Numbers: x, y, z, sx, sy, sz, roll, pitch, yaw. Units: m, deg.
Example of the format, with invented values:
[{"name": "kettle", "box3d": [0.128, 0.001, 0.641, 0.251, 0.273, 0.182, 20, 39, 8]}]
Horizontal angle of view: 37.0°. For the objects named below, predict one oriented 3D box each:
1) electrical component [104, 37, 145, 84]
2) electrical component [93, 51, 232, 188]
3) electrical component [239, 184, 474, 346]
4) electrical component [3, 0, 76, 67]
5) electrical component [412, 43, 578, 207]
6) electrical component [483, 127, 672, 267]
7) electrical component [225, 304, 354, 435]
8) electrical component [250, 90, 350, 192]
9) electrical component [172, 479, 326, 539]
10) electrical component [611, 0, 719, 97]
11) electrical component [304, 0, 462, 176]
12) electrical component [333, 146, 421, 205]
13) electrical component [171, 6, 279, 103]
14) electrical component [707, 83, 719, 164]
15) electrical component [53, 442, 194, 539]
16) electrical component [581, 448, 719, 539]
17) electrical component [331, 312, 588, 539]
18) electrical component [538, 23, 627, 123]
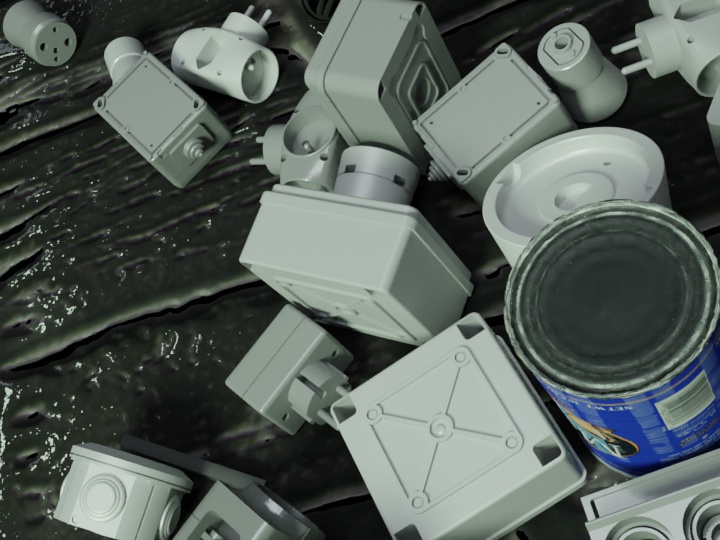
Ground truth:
[{"name": "electrical component", "box3d": [-0.189, -0.163, 0.891, 0.044, 0.044, 0.065, -33, 50, 7]}, {"name": "electrical component", "box3d": [-0.146, -0.110, 0.833, 0.061, 0.061, 0.096, -46, 62, -3]}, {"name": "electrical component", "box3d": [0.000, 0.000, 0.669, 0.109, 0.109, 0.056, 12, 72, 30]}, {"name": "electrical component", "box3d": [-0.286, -0.211, 0.961, 0.055, 0.045, 0.045, 35, 83, 35]}, {"name": "electrical component", "box3d": [0.085, -0.087, 0.705, 0.096, 0.061, 0.061, -40, 60, 9]}, {"name": "electrical component", "box3d": [0.134, -0.028, 0.641, 0.108, 0.060, 0.108, -19, 36, 14]}, {"name": "electrical component", "box3d": [-0.032, 0.073, 0.683, 0.077, 0.047, 0.065, 34, 82, 35]}, {"name": "electrical component", "box3d": [-0.044, -0.087, 0.776, 0.079, 0.044, 0.077, 1, 65, 26]}, {"name": "electrical component", "box3d": [-0.058, 0.160, 0.622, 0.050, 0.089, 0.055, 32, 81, 35]}, {"name": "electrical component", "box3d": [0.201, -0.146, 0.685, 0.079, 0.043, 0.077, -19, 57, 6]}, {"name": "electrical component", "box3d": [0.019, -0.123, 0.723, 0.057, 0.113, 0.078, 16, 72, 29]}, {"name": "electrical component", "box3d": [0.008, -0.050, 0.725, 0.055, 0.055, 0.047, 7, 71, 29]}, {"name": "electrical component", "box3d": [-0.098, -0.176, 0.850, 0.077, 0.043, 0.079, 21, 74, 33]}, {"name": "electrical component", "box3d": [0.254, -0.089, 0.623, 0.089, 0.055, 0.050, 15, 72, 32]}, {"name": "electrical component", "box3d": [-0.151, 0.143, 0.684, 0.080, 0.080, 0.051, 9, 74, 30]}, {"name": "electrical component", "box3d": [0.183, 0.134, 0.535, 0.121, 0.063, 0.078, -23, 56, 13]}, {"name": "electrical component", "box3d": [0.055, 0.100, 0.620, 0.109, 0.056, 0.108, -34, 54, 6]}, {"name": "electrical component", "box3d": [0.141, -0.129, 0.692, 0.044, 0.065, 0.044, -13, 62, 27]}]
